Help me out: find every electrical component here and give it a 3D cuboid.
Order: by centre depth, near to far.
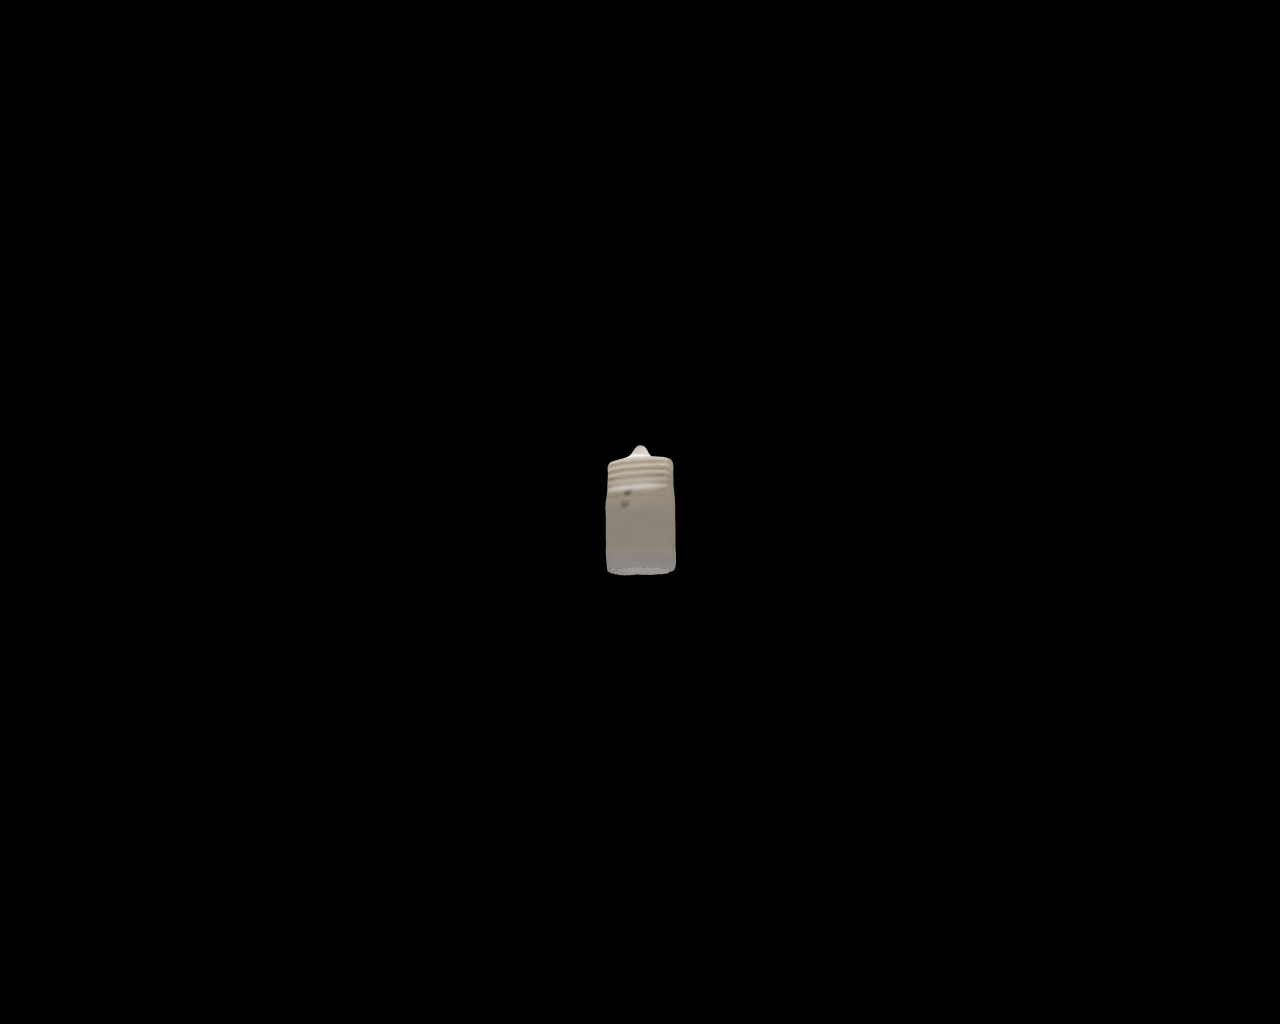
[{"bbox_3d":[0.001,-0.003,0.650,0.043,0.081,0.043,0,-9,0],"label":"electrical component"}]
